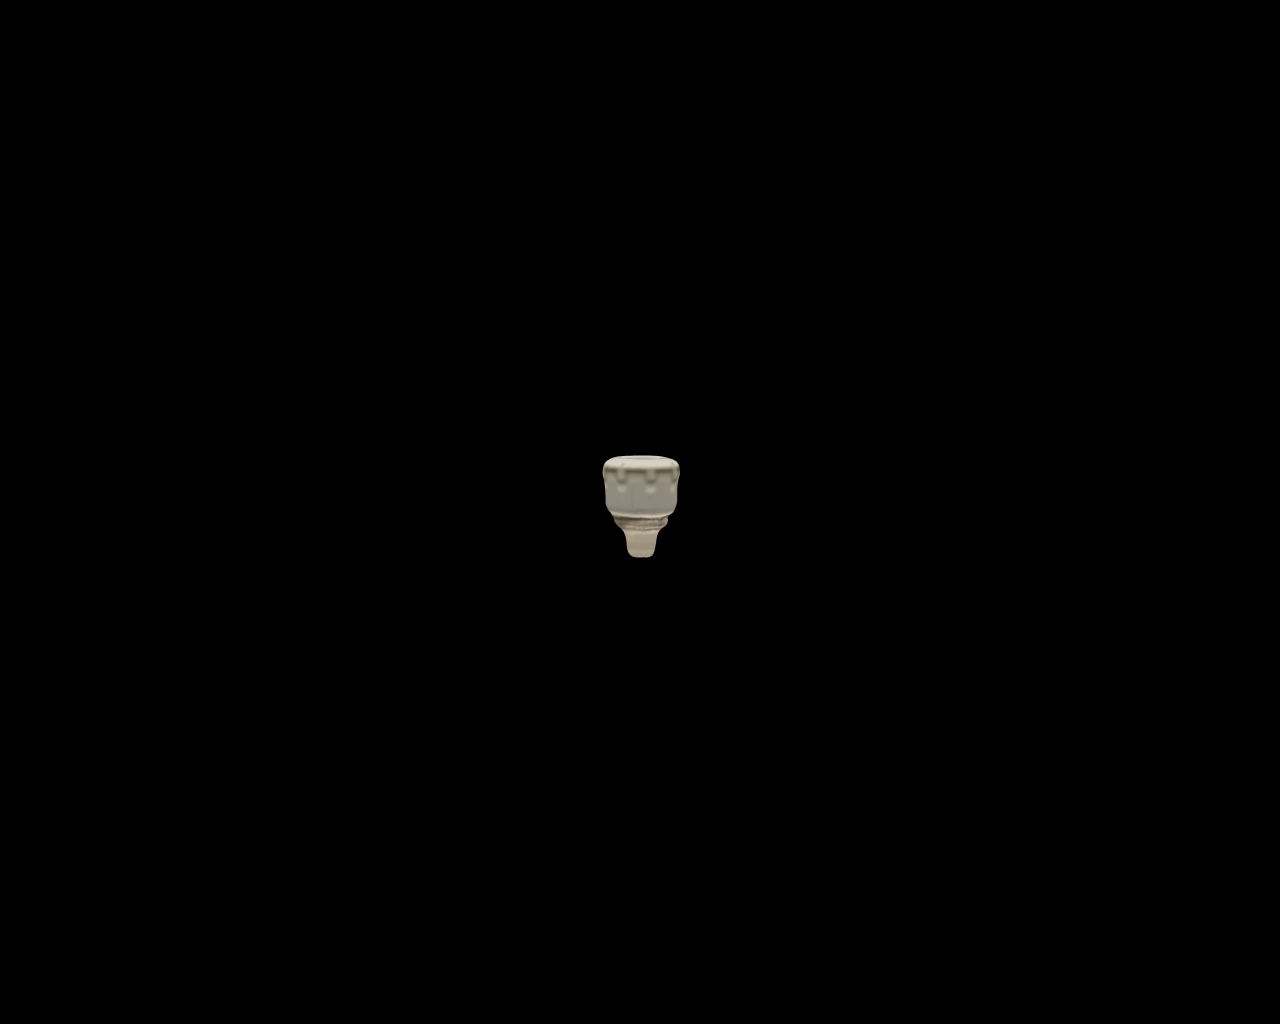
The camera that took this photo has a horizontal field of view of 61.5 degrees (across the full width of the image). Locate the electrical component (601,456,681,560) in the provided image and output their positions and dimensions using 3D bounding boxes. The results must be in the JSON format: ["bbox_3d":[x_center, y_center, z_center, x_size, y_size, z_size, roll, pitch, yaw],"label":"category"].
[{"bbox_3d":[0.001,-0.003,0.650,0.048,0.062,0.048,0,7,0],"label":"electrical component"}]
